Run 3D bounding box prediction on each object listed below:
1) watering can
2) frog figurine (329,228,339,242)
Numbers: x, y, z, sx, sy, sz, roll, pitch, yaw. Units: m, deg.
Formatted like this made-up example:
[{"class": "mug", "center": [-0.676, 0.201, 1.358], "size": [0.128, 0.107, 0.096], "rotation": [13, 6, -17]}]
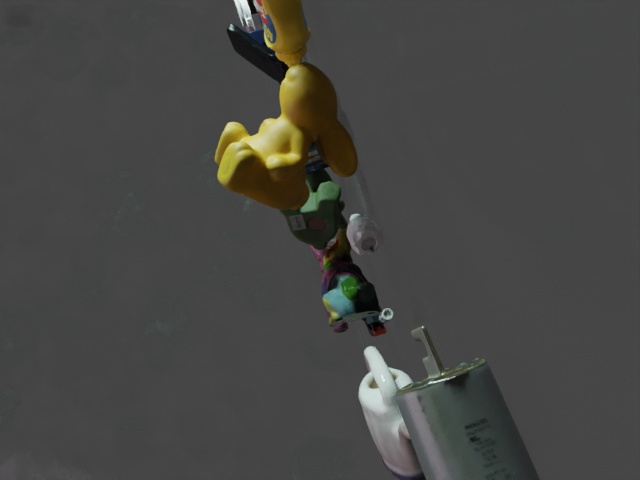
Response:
[{"class": "watering can", "center": [0.136, 0.313, 0.869], "size": [0.350, 0.104, 0.223], "rotation": [-122, 11, -80]}, {"class": "frog figurine", "center": [0.004, -0.063, 1.253], "size": [0.159, 0.123, 0.137], "rotation": [34, 175, -11]}]
